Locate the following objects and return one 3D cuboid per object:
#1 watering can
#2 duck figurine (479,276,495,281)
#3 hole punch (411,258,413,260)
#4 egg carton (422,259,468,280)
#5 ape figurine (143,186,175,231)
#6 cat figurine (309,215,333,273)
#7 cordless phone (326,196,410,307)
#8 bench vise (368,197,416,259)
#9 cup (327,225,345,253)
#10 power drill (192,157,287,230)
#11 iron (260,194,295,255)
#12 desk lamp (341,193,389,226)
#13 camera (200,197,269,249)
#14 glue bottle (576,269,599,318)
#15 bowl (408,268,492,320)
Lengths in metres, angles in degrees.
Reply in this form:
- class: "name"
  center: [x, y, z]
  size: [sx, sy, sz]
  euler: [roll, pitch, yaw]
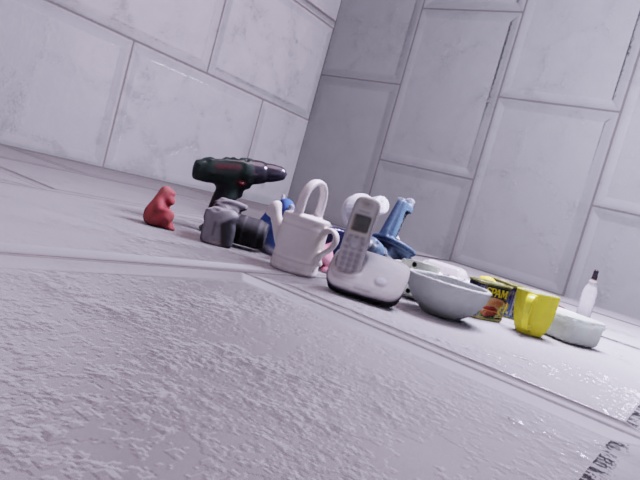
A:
- class: "watering can"
  center: [-0.037, -0.032, 1.168]
  size: [0.172, 0.194, 0.101]
  euler: [16, 4, 9]
- class: "duck figurine"
  center: [0.391, 0.128, 1.385]
  size: [0.104, 0.086, 0.078]
  euler: [19, 5, 38]
- class: "hole punch"
  center: [0.212, 0.056, 1.638]
  size: [0.108, 0.091, 0.101]
  euler: [19, 5, 35]
- class: "egg carton"
  center: [0.367, 0.105, 1.714]
  size: [0.150, 0.069, 0.107]
  euler: [17, 4, 18]
- class: "ape figurine"
  center: [-0.348, -0.075, 1.275]
  size: [0.076, 0.092, 0.077]
  euler: [15, 4, -7]
- class: "cat figurine"
  center: [-0.018, 0.004, 1.288]
  size: [0.128, 0.118, 0.067]
  euler: [14, 4, -16]
- class: "cordless phone"
  center: [0.101, 0.020, 1.056]
  size: [0.147, 0.185, 0.094]
  euler: [16, 4, 10]
- class: "bench vise"
  center: [0.178, -0.004, 1.418]
  size: [0.121, 0.220, 0.208]
  euler: [17, 4, 19]
- class: "cup"
  center: [0.014, 0.006, 1.541]
  size: [0.092, 0.095, 0.117]
  euler: [12, 5, -39]
- class: "power drill"
  center: [-0.214, -0.109, 1.431]
  size: [0.230, 0.208, 0.075]
  euler: [14, 4, -16]
- class: "iron"
  center: [-0.091, -0.038, 1.405]
  size: [0.119, 0.141, 0.258]
  euler: [15, 4, -14]
- class: "desk lamp"
  center: [0.140, -0.040, 1.788]
  size: [0.118, 0.213, 0.202]
  euler: [14, 5, -22]
- class: "camera"
  center: [-0.185, -0.034, 1.287]
  size: [0.137, 0.101, 0.143]
  euler: [16, 4, -1]
- class: "glue bottle"
  center: [0.691, 0.159, 1.483]
  size: [0.037, 0.173, 0.078]
  euler: [17, 5, 22]
- class: "bowl"
  center: [0.244, 0.113, 1.120]
  size: [0.167, 0.075, 0.167]
  euler: [16, 4, -1]
